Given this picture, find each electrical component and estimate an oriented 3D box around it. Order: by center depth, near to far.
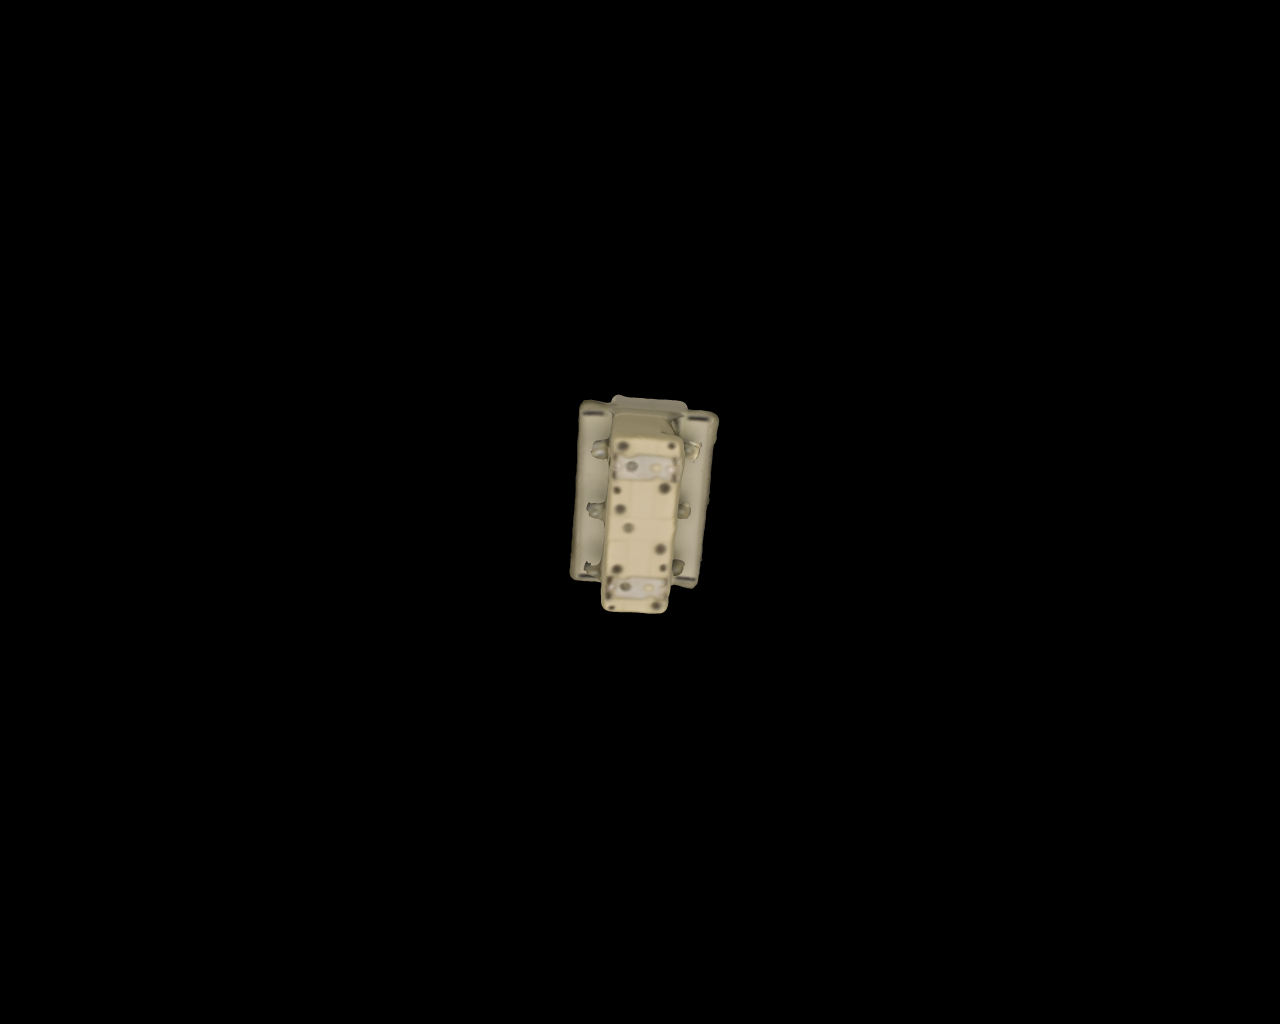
[{"bbox_3d":[0.001,-0.003,0.650,0.079,0.121,0.063,4,28,-2],"label":"electrical component"}]
